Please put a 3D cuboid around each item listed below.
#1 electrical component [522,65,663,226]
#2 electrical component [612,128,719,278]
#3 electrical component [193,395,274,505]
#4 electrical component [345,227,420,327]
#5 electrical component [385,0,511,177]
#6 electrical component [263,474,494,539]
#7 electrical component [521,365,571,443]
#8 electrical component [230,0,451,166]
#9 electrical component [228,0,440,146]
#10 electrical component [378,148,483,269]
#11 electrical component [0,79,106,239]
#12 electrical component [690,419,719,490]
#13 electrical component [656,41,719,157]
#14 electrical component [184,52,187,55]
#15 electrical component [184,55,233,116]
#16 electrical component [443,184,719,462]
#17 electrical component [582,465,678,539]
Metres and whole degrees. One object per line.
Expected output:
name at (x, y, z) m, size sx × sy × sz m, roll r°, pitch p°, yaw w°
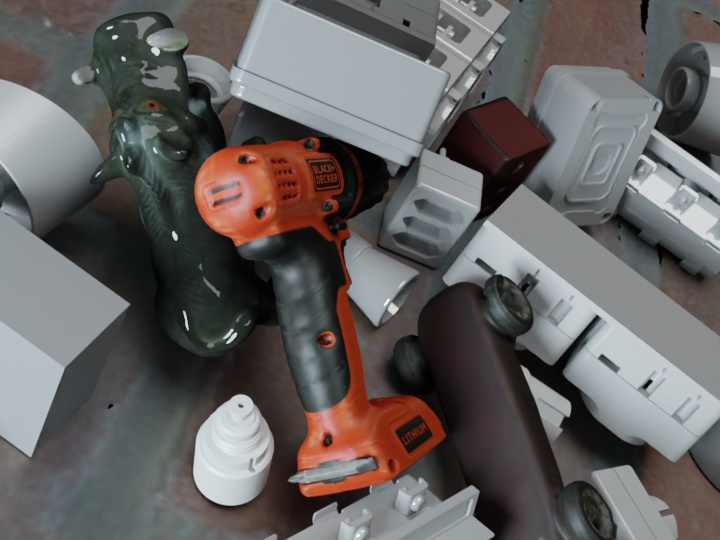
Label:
electrical component at (0.166, -0.094, 0.816) m, size 0.078 × 0.113 × 0.057 m, roll -5°, pitch 38°, yaw -33°
electrical component at (0.255, -0.054, 0.869) m, size 0.121 × 0.078 × 0.063 m, roll 37°, pitch 65°, yaw 4°
electrical component at (-0.064, 0.089, 0.553) m, size 0.040 × 0.078 × 0.040 m, roll 6°, pitch 52°, yaw -7°
electrical component at (0.000, 0.000, 0.693) m, size 0.065 × 0.044 × 0.044 m, roll 38°, pitch 43°, yaw 12°
electrical component at (0.054, -0.147, 0.819) m, size 0.062 × 0.089 × 0.150 m, roll 35°, pitch 43°, yaw 2°
electrical component at (0.000, 0.154, 0.537) m, size 0.121 × 0.078 × 0.063 m, roll -19°, pitch 42°, yaw -40°
electrical component at (0.104, 0.085, 0.678) m, size 0.046 × 0.040 × 0.040 m, roll 32°, pitch 43°, yaw -10°
electrical component at (-0.015, -0.109, 0.606) m, size 0.109 × 0.056 × 0.108 m, roll 21°, pitch 10°, yaw -11°
electrical component at (-0.019, -0.128, 0.715) m, size 0.089 × 0.150 × 0.061 m, roll 22°, pitch 44°, yaw -12°
electrical component at (0.051, -0.054, 0.752) m, size 0.047 × 0.065 × 0.076 m, roll 22°, pitch 44°, yaw -11°
electrical component at (-0.199, -0.058, 0.591) m, size 0.099 × 0.099 × 0.064 m, roll 34°, pitch 49°, yaw 1°
electrical component at (0.286, 0.109, 0.745) m, size 0.108 × 0.060 × 0.108 m, roll 16°, pitch 46°, yaw -17°
electrical component at (0.314, -0.157, 0.976) m, size 0.064 × 0.099 × 0.099 m, roll 10°, pitch 48°, yaw -14°
electrical component at (-0.140, -0.147, 0.745) m, size 0.040 × 0.040 × 0.046 m, roll -26°, pitch 74°, yaw -42°
electrical component at (-0.112, -0.107, 0.713) m, size 0.045 × 0.055 × 0.045 m, roll 16°, pitch 46°, yaw -17°
electrical component at (0.153, 0.034, 0.714) m, size 0.186 × 0.060 × 0.105 m, roll 39°, pitch 26°, yaw 6°
electrical component at (0.163, 0.156, 0.643) m, size 0.077 × 0.047 × 0.065 m, roll 1°, pitch 51°, yaw -42°
